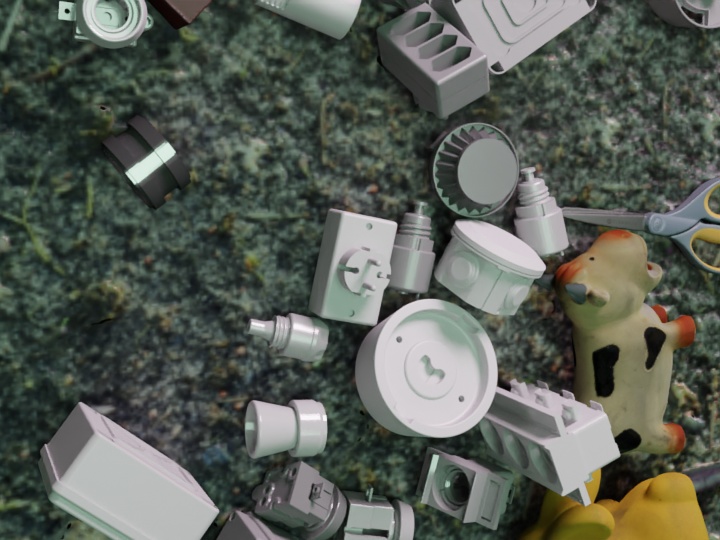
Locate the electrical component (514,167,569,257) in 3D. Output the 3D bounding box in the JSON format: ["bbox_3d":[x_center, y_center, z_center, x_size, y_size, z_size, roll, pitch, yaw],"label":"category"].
[{"bbox_3d":[0.147,-0.046,0.891,0.040,0.040,0.078,-18,102,-16],"label":"electrical component"}]

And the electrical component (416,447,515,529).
[{"bbox_3d":[0.091,0.178,0.885,0.064,0.081,0.042,9,96,-49],"label":"electrical component"}]

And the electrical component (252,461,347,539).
[{"bbox_3d":[-0.044,0.183,0.848,0.055,0.066,0.048,37,50,-28],"label":"electrical component"}]

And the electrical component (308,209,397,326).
[{"bbox_3d":[0.000,0.000,0.827,0.047,0.076,0.083,11,94,-20],"label":"electrical component"}]

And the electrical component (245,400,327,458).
[{"bbox_3d":[-0.058,0.124,0.840,0.055,0.045,0.045,2,97,-20],"label":"electrical component"}]

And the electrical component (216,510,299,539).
[{"bbox_3d":[-0.091,0.252,0.828,0.057,0.078,0.113,32,86,-23],"label":"electrical component"}]

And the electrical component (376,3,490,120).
[{"bbox_3d":[0.058,-0.149,0.834,0.047,0.083,0.075,-31,144,-13],"label":"electrical component"}]

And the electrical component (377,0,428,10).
[{"bbox_3d":[0.023,-0.236,0.803,0.079,0.077,0.043,38,85,-20],"label":"electrical component"}]

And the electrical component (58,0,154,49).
[{"bbox_3d":[-0.176,-0.178,0.752,0.066,0.055,0.048,3,96,-20],"label":"electrical component"}]

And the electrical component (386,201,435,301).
[{"bbox_3d":[0.041,-0.016,0.858,0.040,0.040,0.078,10,93,-20],"label":"electrical component"}]

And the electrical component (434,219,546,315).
[{"bbox_3d":[0.103,-0.003,0.858,0.080,0.080,0.051,20,108,-21],"label":"electrical component"}]

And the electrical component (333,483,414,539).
[{"bbox_3d":[0.012,0.209,0.876,0.055,0.048,0.066,10,94,-13],"label":"electrical component"}]

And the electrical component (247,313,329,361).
[{"bbox_3d":[-0.057,0.050,0.836,0.061,0.035,0.035,14,92,-18],"label":"electrical component"}]

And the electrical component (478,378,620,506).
[{"bbox_3d":[0.150,0.132,0.873,0.063,0.121,0.078,-25,105,-17],"label":"electrical component"}]

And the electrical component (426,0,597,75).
[{"bbox_3d":[0.118,-0.211,0.850,0.113,0.057,0.078,-36,108,-12],"label":"electrical component"}]

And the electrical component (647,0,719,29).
[{"bbox_3d":[0.288,-0.252,0.901,0.099,0.064,0.099,-3,98,-19],"label":"electrical component"}]

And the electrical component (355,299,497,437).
[{"bbox_3d":[0.048,0.082,0.858,0.108,0.060,0.108,6,75,-24],"label":"electrical component"}]

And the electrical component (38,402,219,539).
[{"bbox_3d":[-0.168,0.153,0.771,0.109,0.109,0.056,38,81,-20],"label":"electrical component"}]

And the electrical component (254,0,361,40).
[{"bbox_3d":[-0.044,-0.207,0.801,0.081,0.043,0.043,19,91,-20],"label":"electrical component"}]
